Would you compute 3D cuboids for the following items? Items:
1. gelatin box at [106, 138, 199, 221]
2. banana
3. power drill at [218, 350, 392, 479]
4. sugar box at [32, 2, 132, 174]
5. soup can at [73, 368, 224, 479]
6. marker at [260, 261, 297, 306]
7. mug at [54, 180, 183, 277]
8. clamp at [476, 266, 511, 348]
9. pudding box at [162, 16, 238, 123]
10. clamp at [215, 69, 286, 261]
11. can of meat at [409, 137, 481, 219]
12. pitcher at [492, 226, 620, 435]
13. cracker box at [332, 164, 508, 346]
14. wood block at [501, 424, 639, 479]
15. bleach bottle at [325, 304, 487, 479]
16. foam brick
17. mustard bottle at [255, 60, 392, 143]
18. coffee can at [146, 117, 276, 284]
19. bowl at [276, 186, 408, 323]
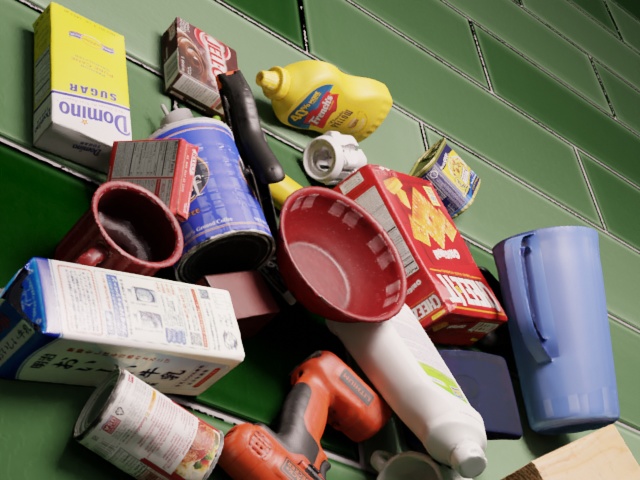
[{"bbox_3d":[-0.160,-0.057,1.010,0.030,0.089,0.073,23,72,-57],"label":"gelatin box"},{"bbox_3d":[-0.052,-0.070,1.228,0.197,0.037,0.069,41,33,-11],"label":"banana"},{"bbox_3d":[0.006,0.202,0.987,0.184,0.057,0.187,46,32,-7],"label":"power drill"},{"bbox_3d":[-0.243,-0.155,1.087,0.093,0.048,0.176,21,40,-37],"label":"sugar box"},{"bbox_3d":[-0.138,0.157,0.857,0.102,0.069,0.068,36,34,-16],"label":"soup can"},{"bbox_3d":[-0.066,0.020,1.132,0.121,0.020,0.020,46,32,-2],"label":"marker"},{"bbox_3d":[-0.187,0.012,0.939,0.093,0.082,0.117,47,32,-2],"label":"mug"},{"bbox_3d":[0.258,0.118,1.394,0.171,0.039,0.120,33,48,-20],"label":"clamp"},{"bbox_3d":[-0.140,-0.202,1.262,0.089,0.039,0.113,26,39,-31],"label":"pudding box"},{"bbox_3d":[-0.074,-0.091,1.140,0.036,0.164,0.210,-13,54,-11],"label":"clamp"},{"bbox_3d":[0.175,-0.083,1.492,0.084,0.058,0.102,45,32,-7],"label":"can of meat"},{"bbox_3d":[0.288,0.109,1.308,0.149,0.145,0.243,-2,71,-11],"label":"pitcher"},{"bbox_3d":[0.122,0.018,1.289,0.163,0.072,0.214,11,46,-55],"label":"cracker box"},{"bbox_3d":[0.273,0.282,1.186,0.205,0.091,0.090,-5,60,-52],"label":"wood block"},{"bbox_3d":[0.093,0.142,1.068,0.102,0.068,0.251,26,18,-32],"label":"bleach bottle"},{"bbox_3d":[-0.088,0.065,1.027,0.078,0.053,0.051,-5,59,-52],"label":"foam brick"},{"bbox_3d":[-0.004,-0.179,1.344,0.191,0.096,0.058,13,47,-42],"label":"mustard bottle"},{"bbox_3d":[-0.114,-0.036,1.057,0.102,0.103,0.140,8,50,-45],"label":"coffee can"},{"bbox_3d":[0.011,0.026,1.081,0.162,0.055,0.162,26,42,-27],"label":"bowl"}]
